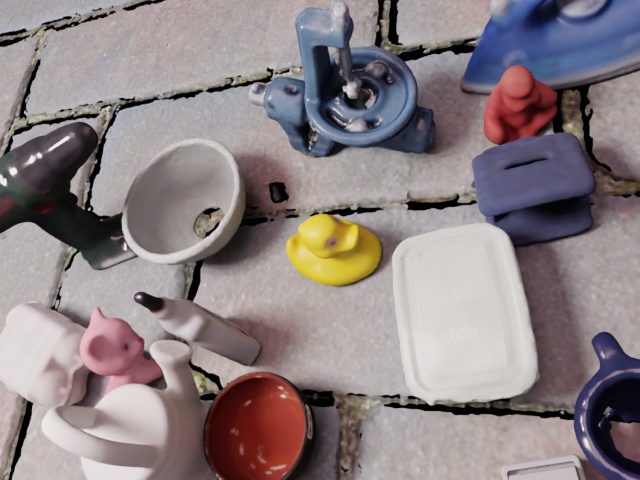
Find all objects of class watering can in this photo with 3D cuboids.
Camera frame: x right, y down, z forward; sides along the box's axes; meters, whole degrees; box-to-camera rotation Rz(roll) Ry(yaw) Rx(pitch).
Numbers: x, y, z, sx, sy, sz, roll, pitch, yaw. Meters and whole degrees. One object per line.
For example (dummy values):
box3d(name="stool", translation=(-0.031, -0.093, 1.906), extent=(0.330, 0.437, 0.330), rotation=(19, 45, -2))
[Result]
box3d(name="watering can", translation=(-0.174, 0.182, 0.546), extent=(0.100, 0.195, 0.173), rotation=(-3, 66, 23))

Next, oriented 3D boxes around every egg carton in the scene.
box3d(name="egg carton", translation=(-0.343, 0.143, 0.712), extent=(0.149, 0.070, 0.107), rotation=(17, 75, 29))

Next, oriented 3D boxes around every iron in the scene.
box3d(name="iron", translation=(0.259, -0.241, 0.582), extent=(0.258, 0.142, 0.118), rotation=(-19, 61, 15))

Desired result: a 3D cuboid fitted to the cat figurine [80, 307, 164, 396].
box3d(name="cat figurine", translation=(-0.228, 0.143, 0.633), extent=(0.067, 0.118, 0.128), rotation=(-3, 66, 22))

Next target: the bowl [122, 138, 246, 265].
box3d(name="bowl", translation=(-0.155, -0.037, 0.709), extent=(0.167, 0.075, 0.167), rotation=(-9, 64, 20))

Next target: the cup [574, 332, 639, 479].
box3d(name="cup", translation=(0.241, 0.136, 0.445), extent=(0.091, 0.095, 0.117), rotation=(-22, 60, 13))

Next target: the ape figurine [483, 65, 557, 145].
box3d(name="ape figurine", translation=(0.203, -0.142, 0.590), extent=(0.077, 0.092, 0.076), rotation=(-12, 63, 18))

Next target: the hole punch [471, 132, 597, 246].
box3d(name="hole punch", translation=(0.200, -0.058, 0.553), extent=(0.108, 0.091, 0.101), rotation=(-14, 62, 18))

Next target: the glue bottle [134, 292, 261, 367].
box3d(name="glue bottle", translation=(-0.129, 0.085, 0.584), extent=(0.077, 0.174, 0.037), rotation=(23, 78, 30))

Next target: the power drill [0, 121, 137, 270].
box3d(name="power drill", translation=(-0.307, -0.043, 0.699), extent=(0.229, 0.209, 0.075), rotation=(-21, 60, 14))

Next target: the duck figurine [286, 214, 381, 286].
box3d(name="duck figurine", translation=(0.006, 0.002, 0.614), extent=(0.104, 0.086, 0.077), rotation=(0, 67, 24))

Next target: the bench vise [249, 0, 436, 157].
box3d(name="bench vise", translation=(0.003, -0.157, 0.609), extent=(0.207, 0.220, 0.121), rotation=(-9, 64, 20))
